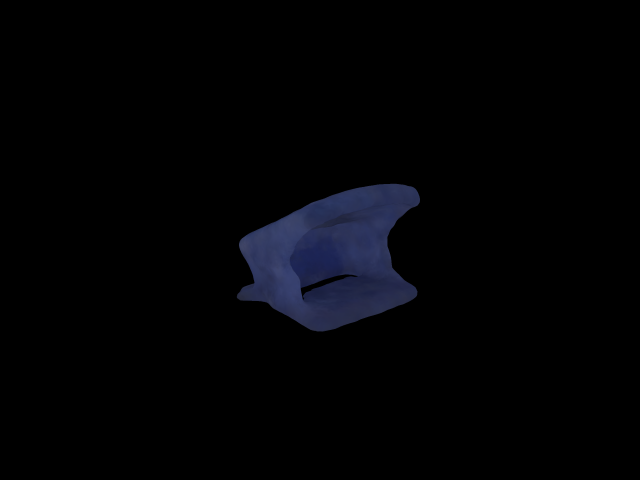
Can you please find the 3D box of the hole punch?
[{"bbox_3d":[0.004,0.001,0.400,0.109,0.091,0.100,-14,22,-37],"label":"hole punch"}]
